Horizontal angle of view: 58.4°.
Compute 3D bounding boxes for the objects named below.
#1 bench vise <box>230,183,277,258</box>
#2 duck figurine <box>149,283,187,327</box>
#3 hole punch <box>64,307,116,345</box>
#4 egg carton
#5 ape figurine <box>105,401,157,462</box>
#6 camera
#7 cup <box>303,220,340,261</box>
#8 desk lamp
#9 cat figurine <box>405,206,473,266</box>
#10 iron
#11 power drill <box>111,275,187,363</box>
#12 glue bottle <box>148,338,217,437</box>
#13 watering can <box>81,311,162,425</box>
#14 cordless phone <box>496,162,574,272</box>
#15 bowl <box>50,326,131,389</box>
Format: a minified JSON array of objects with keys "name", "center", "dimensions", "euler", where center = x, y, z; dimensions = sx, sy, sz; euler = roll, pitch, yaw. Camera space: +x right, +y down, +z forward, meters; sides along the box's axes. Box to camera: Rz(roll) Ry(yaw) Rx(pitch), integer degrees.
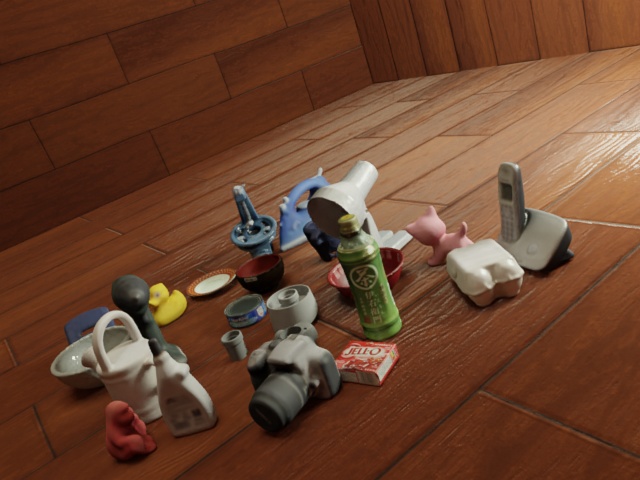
[{"name":"bench vise","center":[-0.189,-0.045,1.466],"dimensions":[0.122,0.220,0.206],"euler":[-27,22,-20]},{"name":"duck figurine","center":[-0.366,0.142,1.342],"dimensions":[0.077,0.086,0.105],"euler":[-6,24,30]},{"name":"hole punch","center":[-0.503,0.213,1.277],"dimensions":[0.109,0.091,0.100],"euler":[-26,22,-18]},{"name":"egg carton","center":[0.287,0.054,1.014],"dimensions":[0.107,0.069,0.150],"euler":[-20,21,-1]},{"name":"ape figurine","center":[-0.306,0.295,0.901],"dimensions":[0.076,0.092,0.078],"euler":[-17,21,7]},{"name":"camera","center":[-0.062,0.215,0.875],"dimensions":[0.142,0.101,0.137],"euler":[-3,26,36]},{"name":"cup","center":[0.012,0.005,1.341],"dimensions":[0.091,0.095,0.118],"euler":[-11,22,21]},{"name":"desk lamp","center":[0.086,-0.051,1.249],"dimensions":[0.117,0.214,0.204],"euler":[1,29,43]},{"name":"cat figurine","center":[0.241,-0.010,1.147],"dimensions":[0.127,0.118,0.067],"euler":[0,28,40]},{"name":"iron","center":[-0.044,-0.089,1.557],"dimensions":[0.118,0.142,0.259],"euler":[0,28,41]},{"name":"power drill","center":[-0.337,0.157,1.105],"dimensions":[0.076,0.209,0.228],"euler":[-28,23,-22]},{"name":"glue bottle","center":[-0.225,0.225,0.889],"dimensions":[0.078,0.173,0.037],"euler":[-16,21,8]},{"name":"watering can","center":[-0.336,0.214,0.984],"dimensions":[0.172,0.194,0.101],"euler":[-16,21,9]},{"name":"cordless phone","center":[0.371,-0.044,1.024],"dimensions":[0.094,0.185,0.147],"euler":[-26,22,-16]},{"name":"bowl","center":[-0.448,0.250,1.162],"dimensions":[0.167,0.075,0.167],"euler":[-17,21,7]}]
